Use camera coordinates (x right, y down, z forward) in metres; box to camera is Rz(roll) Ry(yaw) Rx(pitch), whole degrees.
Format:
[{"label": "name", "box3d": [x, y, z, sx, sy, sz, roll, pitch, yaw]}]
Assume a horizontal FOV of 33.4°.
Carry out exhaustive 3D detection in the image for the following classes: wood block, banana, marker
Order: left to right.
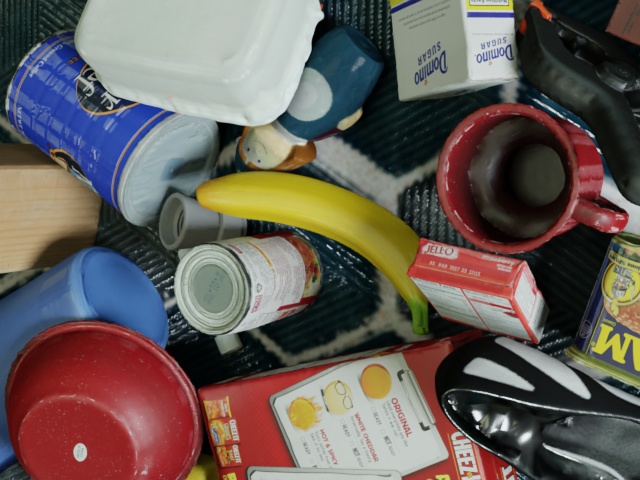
[{"label": "wood block", "box3d": [-0.278, -0.027, 0.858, 0.090, 0.205, 0.091, 18, 102, 27]}, {"label": "marker", "box3d": [-0.095, 0.035, 0.864, 0.020, 0.020, 0.121, -31, 79, 28]}, {"label": "banana", "box3d": [0.008, -0.009, 0.770, 0.198, 0.069, 0.037, 29, 143, 13]}]

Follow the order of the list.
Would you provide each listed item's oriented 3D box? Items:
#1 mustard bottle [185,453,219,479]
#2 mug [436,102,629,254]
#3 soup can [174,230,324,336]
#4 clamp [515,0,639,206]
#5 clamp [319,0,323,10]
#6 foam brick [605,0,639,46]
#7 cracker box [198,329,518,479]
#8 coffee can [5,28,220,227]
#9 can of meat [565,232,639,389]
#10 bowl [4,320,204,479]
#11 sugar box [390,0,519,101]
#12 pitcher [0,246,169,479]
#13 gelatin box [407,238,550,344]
[{"label": "mustard bottle", "box3d": [-0.165, 0.215, 0.896, 0.192, 0.058, 0.096, 5, 102, 29]}, {"label": "mug", "box3d": [0.143, -0.036, 0.684, 0.117, 0.081, 0.093, 26, 106, 26]}, {"label": "soup can", "box3d": [-0.052, 0.030, 0.791, 0.069, 0.102, 0.068, 4, 97, 30]}, {"label": "clamp", "box3d": [0.174, -0.084, 0.648, 0.172, 0.120, 0.039, 42, 128, 25]}, {"label": "clamp", "box3d": [-0.080, -0.236, 0.823, 0.210, 0.036, 0.165, 53, 126, 12]}, {"label": "foam brick", "box3d": [0.218, -0.151, 0.649, 0.053, 0.051, 0.078, 31, 108, 26]}, {"label": "cracker box", "box3d": [0.030, 0.165, 0.773, 0.214, 0.072, 0.164, -15, 88, 29]}, {"label": "coffee can", "box3d": [-0.164, -0.090, 0.846, 0.140, 0.102, 0.103, 36, 110, 23]}, {"label": "can of meat", "box3d": [0.217, 0.050, 0.664, 0.102, 0.057, 0.084, 23, 102, 27]}, {"label": "bowl", "box3d": [-0.172, 0.144, 0.799, 0.162, 0.055, 0.162, 4, 110, 10]}, {"label": "sugar box", "box3d": [0.083, -0.186, 0.708, 0.093, 0.048, 0.176, -1, 97, 65]}, {"label": "pitcher", "box3d": [-0.242, 0.116, 0.896, 0.243, 0.145, 0.149, -33, 110, 25]}, {"label": "gelatin box", "box3d": [0.107, 0.033, 0.708, 0.073, 0.089, 0.030, 13, 71, 29]}]
